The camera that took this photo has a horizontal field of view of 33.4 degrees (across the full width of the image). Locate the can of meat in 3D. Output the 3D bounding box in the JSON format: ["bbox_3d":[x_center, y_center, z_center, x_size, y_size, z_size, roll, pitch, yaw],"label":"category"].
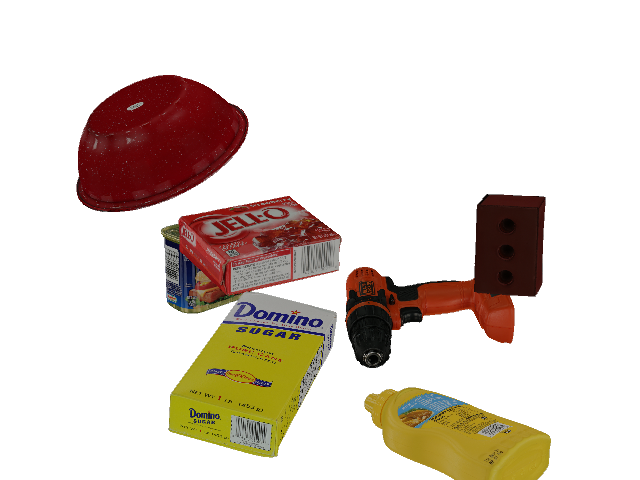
[{"bbox_3d":[-0.119,0.024,1.146,0.101,0.084,0.058,-17,26,-42],"label":"can of meat"}]

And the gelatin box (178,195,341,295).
[{"bbox_3d":[-0.042,0.001,0.724,0.089,0.030,0.073,-12,30,-28],"label":"gelatin box"}]

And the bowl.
[{"bbox_3d":[-0.146,-0.094,0.908,0.162,0.055,0.162,-16,34,11],"label":"bowl"}]

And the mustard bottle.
[{"bbox_3d":[0.118,0.185,1.030,0.096,0.058,0.192,-17,24,-42],"label":"mustard bottle"}]

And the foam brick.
[{"bbox_3d":[0.159,0.004,0.896,0.053,0.078,0.051,3,15,17],"label":"foam brick"}]

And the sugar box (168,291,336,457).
[{"bbox_3d":[-0.053,0.109,0.916,0.093,0.048,0.176,13,31,11],"label":"sugar box"}]

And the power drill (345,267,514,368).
[{"bbox_3d":[0.121,0.084,1.214,0.187,0.057,0.184,-1,27,-1],"label":"power drill"}]
